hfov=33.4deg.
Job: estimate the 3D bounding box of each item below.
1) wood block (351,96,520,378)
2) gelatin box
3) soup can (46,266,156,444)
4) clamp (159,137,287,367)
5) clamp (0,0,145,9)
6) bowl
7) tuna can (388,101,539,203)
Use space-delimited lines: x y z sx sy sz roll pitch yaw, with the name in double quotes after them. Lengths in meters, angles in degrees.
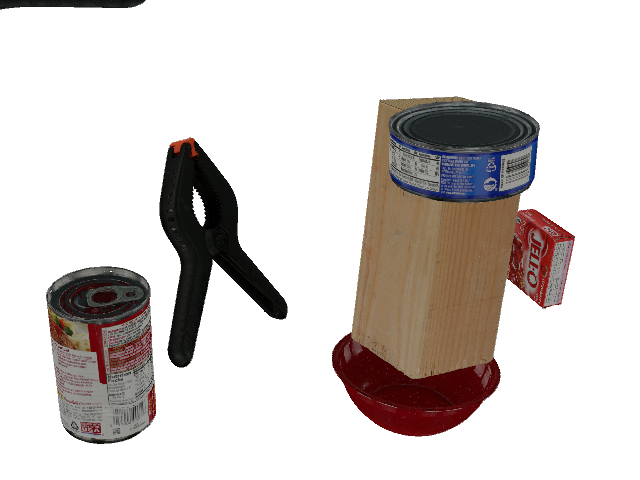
0.096 -0.005 0.866 0.090 0.206 0.090 -7 23 -34 "wood block"
0.244 0.019 1.195 0.030 0.089 0.073 -10 31 -24 "gelatin box"
-0.147 0.078 0.726 0.068 0.102 0.068 1 28 -1 "soup can"
-0.102 0.005 1.037 0.036 0.210 0.164 -9 1 37 "clamp"
-0.188 -0.149 0.596 0.171 0.039 0.120 -7 24 -17 "clamp"
0.090 0.141 1.031 0.162 0.055 0.162 3 25 -2 "bowl"
0.082 -0.052 0.616 0.086 0.034 0.086 -1 24 0 "tuna can"
